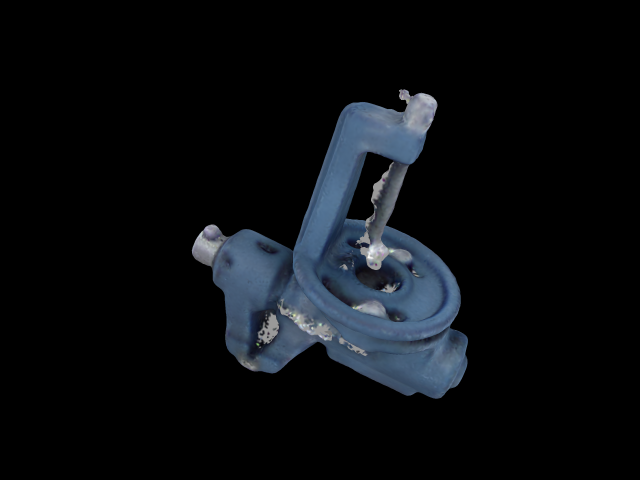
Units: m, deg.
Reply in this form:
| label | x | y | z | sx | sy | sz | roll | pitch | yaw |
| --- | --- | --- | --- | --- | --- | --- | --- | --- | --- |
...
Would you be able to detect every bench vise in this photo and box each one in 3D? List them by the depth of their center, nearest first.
| label | x | y | z | sx | sy | sz | roll | pitch | yaw |
| --- | --- | --- | --- | --- | --- | --- | --- | --- | --- |
| bench vise | 0.003 | 0.007 | 0.390 | 0.207 | 0.220 | 0.121 | 1 | 30 | 3 |
